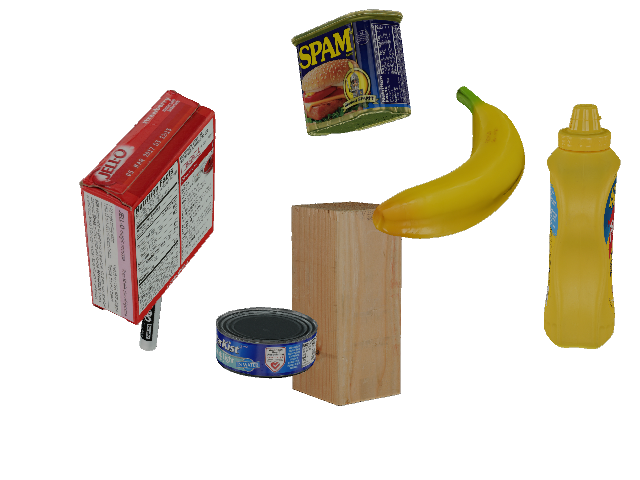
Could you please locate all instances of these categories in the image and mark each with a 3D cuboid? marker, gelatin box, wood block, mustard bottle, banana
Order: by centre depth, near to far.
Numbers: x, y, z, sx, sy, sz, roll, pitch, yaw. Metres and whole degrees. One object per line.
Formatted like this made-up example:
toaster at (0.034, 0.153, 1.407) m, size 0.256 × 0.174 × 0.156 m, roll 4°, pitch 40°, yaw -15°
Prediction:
gelatin box at (-0.081, -0.015, 0.508) m, size 0.030 × 0.089 × 0.073 m, roll 23°, pitch 51°, yaw 14°
banana at (0.096, -0.044, 0.712) m, size 0.070 × 0.037 × 0.197 m, roll 19°, pitch 35°, yaw 14°
mustard bottle at (0.213, -0.015, 0.870) m, size 0.058 × 0.192 × 0.096 m, roll 2°, pitch 18°, yaw 16°
marker at (-0.180, 0.069, 1.145) m, size 0.020 × 0.121 × 0.020 m, roll 8°, pitch 36°, yaw -6°
wood block at (0.028, 0.064, 1.166) m, size 0.090 × 0.206 × 0.091 m, roll -5°, pitch 9°, yaw -37°

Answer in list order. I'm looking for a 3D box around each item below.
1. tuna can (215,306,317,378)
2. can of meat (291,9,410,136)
tuna can at (-0.046, 0.085, 0.897) m, size 0.086 × 0.034 × 0.086 m, roll 3°, pitch 15°, yaw -1°
can of meat at (0.026, -0.137, 0.889) m, size 0.057 × 0.084 × 0.102 m, roll -5°, pitch -3°, yaw -39°
